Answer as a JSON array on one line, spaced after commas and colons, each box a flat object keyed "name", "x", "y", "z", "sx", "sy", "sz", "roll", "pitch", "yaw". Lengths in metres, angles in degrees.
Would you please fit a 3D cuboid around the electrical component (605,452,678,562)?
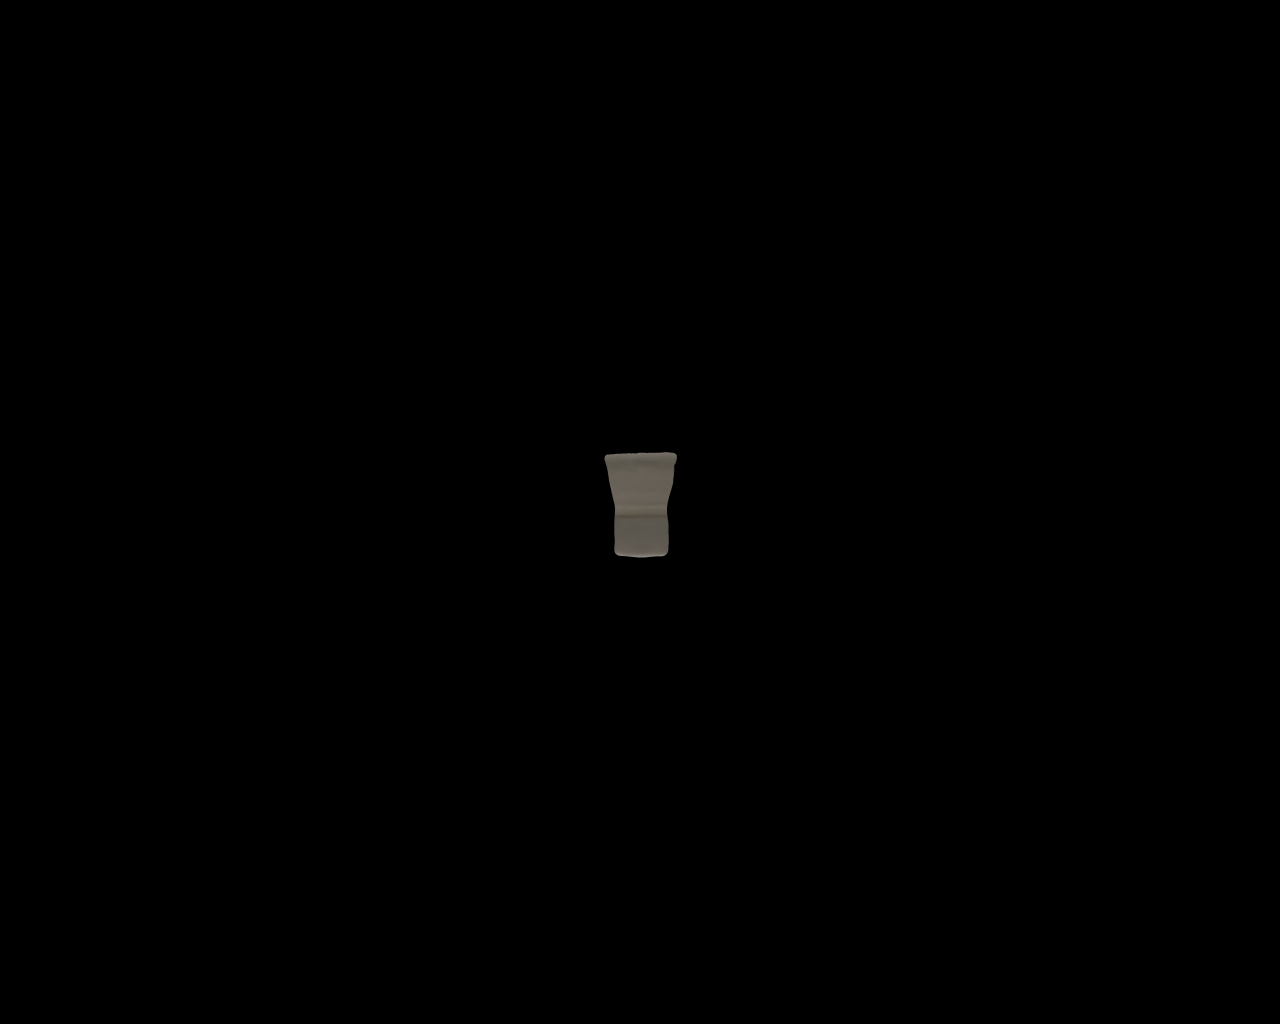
[{"name": "electrical component", "x": 0.001, "y": -0.003, "z": 0.650, "sx": 0.044, "sy": 0.065, "sz": 0.044, "roll": 0, "pitch": 0, "yaw": 0}]
